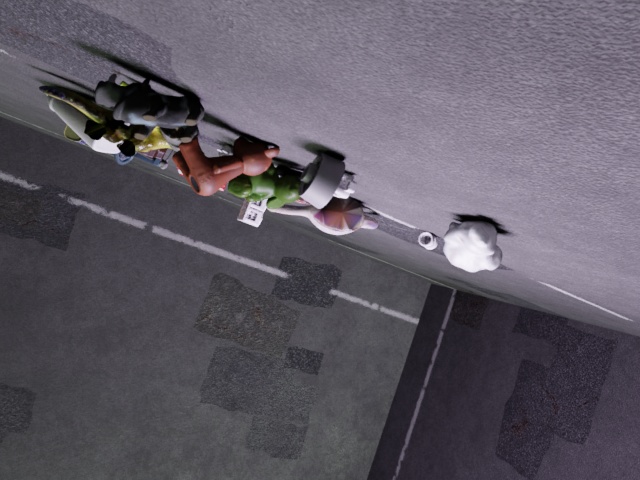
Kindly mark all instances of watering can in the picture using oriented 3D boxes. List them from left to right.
[{"bbox_3d":[0.005,-0.076,1.516,0.348,0.104,0.223,10,-5,0],"label":"watering can"}]

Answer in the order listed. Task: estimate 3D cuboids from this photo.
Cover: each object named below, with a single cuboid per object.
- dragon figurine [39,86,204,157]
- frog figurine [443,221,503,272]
[{"bbox_3d":[-0.466,-0.281,1.302,0.411,0.122,0.243,29,4,3],"label":"dragon figurine"},{"bbox_3d":[0.347,0.016,1.153,0.137,0.122,0.160,39,7,0],"label":"frog figurine"}]
